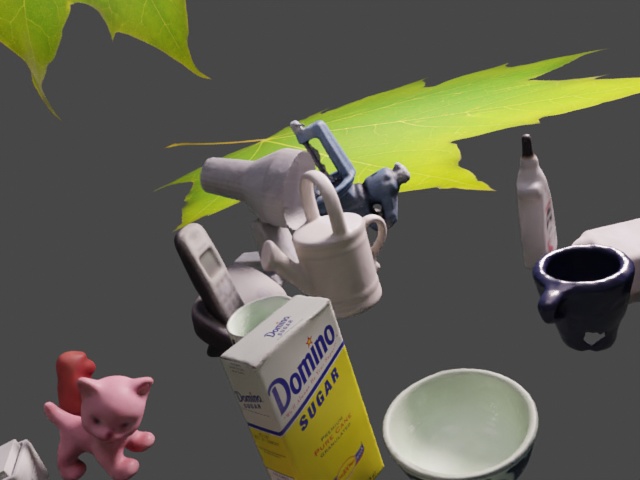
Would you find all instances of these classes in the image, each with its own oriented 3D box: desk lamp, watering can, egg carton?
[{"bbox_3d":[-0.093,-0.035,0.901,0.202,0.214,0.118,-4,25,27],"label":"desk lamp"},{"bbox_3d":[0.008,0.003,0.764,0.100,0.194,0.173,8,32,45],"label":"watering can"},{"bbox_3d":[0.359,0.025,0.636,0.150,0.069,0.107,-14,22,5],"label":"egg carton"}]

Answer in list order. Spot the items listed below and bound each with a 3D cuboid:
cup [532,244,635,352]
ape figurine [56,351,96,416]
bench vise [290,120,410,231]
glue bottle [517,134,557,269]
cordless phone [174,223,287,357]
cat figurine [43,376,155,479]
[{"bbox_3d":[0.256,0.070,0.567,0.118,0.095,0.091,-31,26,-32],"label":"cup"},{"bbox_3d":[-0.288,0.176,0.697,0.077,0.092,0.076,5,30,42],"label":"ape figurine"},{"bbox_3d":[0.040,-0.118,0.996,0.207,0.220,0.121,-20,22,-8],"label":"bench vise"},{"bbox_3d":[0.276,-0.053,0.739,0.037,0.173,0.078,-3,26,30],"label":"glue bottle"},{"bbox_3d":[-0.120,0.049,0.756,0.094,0.185,0.148,-9,23,18],"label":"cordless phone"},{"bbox_3d":[-0.230,0.185,0.598,0.127,0.118,0.067,-9,23,17],"label":"cat figurine"}]
